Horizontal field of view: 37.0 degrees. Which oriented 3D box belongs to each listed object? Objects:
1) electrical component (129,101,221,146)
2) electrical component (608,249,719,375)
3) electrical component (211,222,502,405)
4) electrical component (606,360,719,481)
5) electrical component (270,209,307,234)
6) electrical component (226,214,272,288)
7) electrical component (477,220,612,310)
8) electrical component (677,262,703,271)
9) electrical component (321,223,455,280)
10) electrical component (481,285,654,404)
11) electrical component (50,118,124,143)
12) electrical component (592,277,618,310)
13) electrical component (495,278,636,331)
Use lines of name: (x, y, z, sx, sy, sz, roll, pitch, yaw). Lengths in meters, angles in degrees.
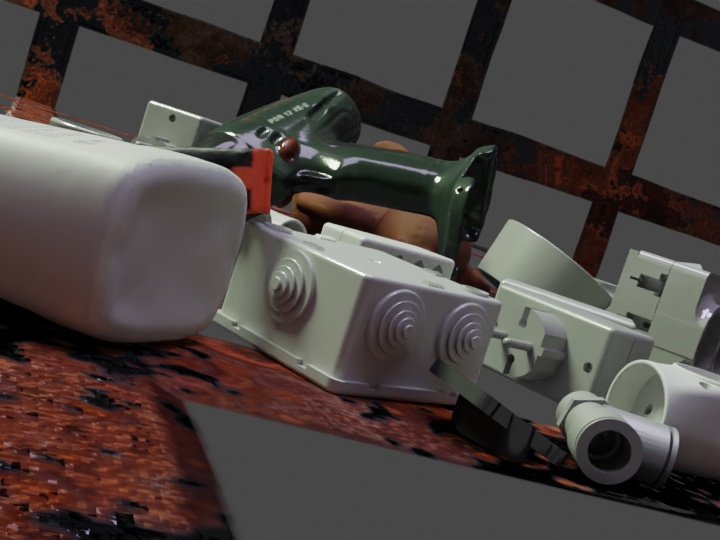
electrical component: (-0.146, -0.077, 0.778, 0.047, 0.083, 0.076, 20, 5, 17)
electrical component: (0.225, 0.044, 0.747, 0.062, 0.089, 0.150, 22, 6, 32)
electrical component: (0.000, 0.018, 0.460, 0.100, 0.048, 0.100, 12, 9, -44)
electrical component: (0.146, 0.065, 0.490, 0.077, 0.044, 0.079, 16, 5, -21)
electrical component: (-0.066, -0.018, 0.652, 0.077, 0.043, 0.079, 21, 4, 29)
electrical component: (-0.081, -0.022, 0.583, 0.047, 0.055, 0.055, 25, 7, 24)
electrical component: (0.145, 0.016, 0.882, 0.108, 0.060, 0.108, 39, 0, 0)
electrical component: (0.265, 0.042, 0.896, 0.064, 0.099, 0.099, 13, 4, 9)
electrical component: (0.000, 0.000, 0.666, 0.083, 0.047, 0.076, 13, 7, -44)
electrical component: (0.094, 0.040, 0.566, 0.076, 0.047, 0.083, 14, 7, -40)
electrical component: (-0.172, -0.059, 0.650, 0.045, 0.055, 0.045, 18, 5, -2)
electrical component: (0.198, 0.033, 0.956, 0.089, 0.055, 0.050, 20, 5, 21)
electrical component: (0.123, 0.040, 0.670, 0.083, 0.047, 0.076, 19, 5, 11)
